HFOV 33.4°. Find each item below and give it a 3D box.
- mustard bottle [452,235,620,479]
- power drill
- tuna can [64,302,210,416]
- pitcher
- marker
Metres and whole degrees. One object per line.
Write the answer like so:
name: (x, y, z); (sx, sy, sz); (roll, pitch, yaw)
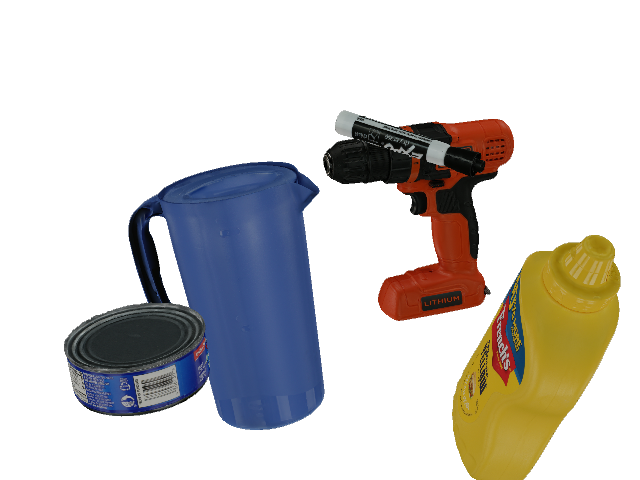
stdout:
mustard bottle: (0.131, 0.063, 0.636); (0.058, 0.096, 0.192); (13, -40, -3)
power drill: (0.093, -0.020, 1.011); (0.184, 0.188, 0.057); (-8, 27, -14)
tuna can: (-0.111, 0.072, 0.652); (0.086, 0.034, 0.086); (-5, 23, 2)
pitcher: (-0.078, 0.054, 1.024); (0.144, 0.243, 0.149); (-21, 20, -32)
marker: (0.067, -0.072, 0.798); (0.121, 0.020, 0.020); (21, 9, 25)
